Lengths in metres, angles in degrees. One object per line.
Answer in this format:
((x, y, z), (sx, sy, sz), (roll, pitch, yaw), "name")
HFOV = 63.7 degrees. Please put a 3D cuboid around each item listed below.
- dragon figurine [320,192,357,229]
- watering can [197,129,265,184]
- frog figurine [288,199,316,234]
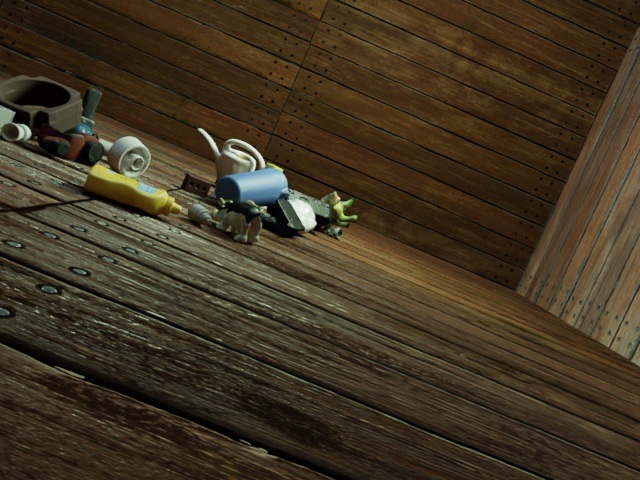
((0.007, -0.108, 2.142), (0.243, 0.124, 0.404), (4, -18, -22), "dragon figurine")
((-0.377, -0.312, 2.107), (0.350, 0.221, 0.105), (25, 23, 20), "watering can")
((-0.076, -0.081, 1.748), (0.137, 0.123, 0.159), (42, -8, -4), "frog figurine")
